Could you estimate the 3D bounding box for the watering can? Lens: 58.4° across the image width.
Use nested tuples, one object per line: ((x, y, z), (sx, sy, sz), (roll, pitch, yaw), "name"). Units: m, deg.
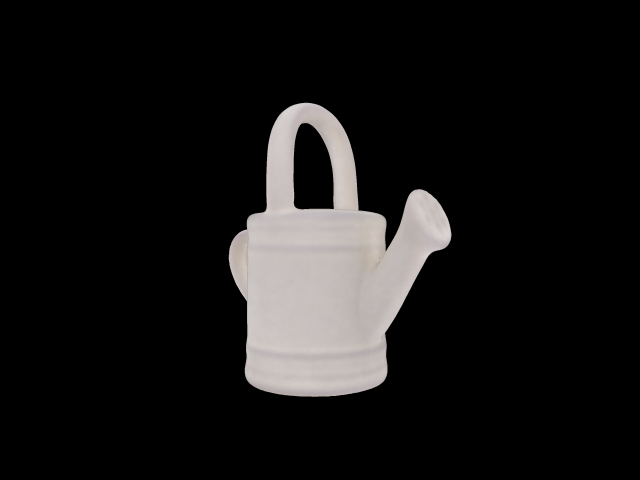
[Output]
((0.005, 0.001, 0.402), (0.172, 0.194, 0.101), (0, 0, 15), "watering can")
